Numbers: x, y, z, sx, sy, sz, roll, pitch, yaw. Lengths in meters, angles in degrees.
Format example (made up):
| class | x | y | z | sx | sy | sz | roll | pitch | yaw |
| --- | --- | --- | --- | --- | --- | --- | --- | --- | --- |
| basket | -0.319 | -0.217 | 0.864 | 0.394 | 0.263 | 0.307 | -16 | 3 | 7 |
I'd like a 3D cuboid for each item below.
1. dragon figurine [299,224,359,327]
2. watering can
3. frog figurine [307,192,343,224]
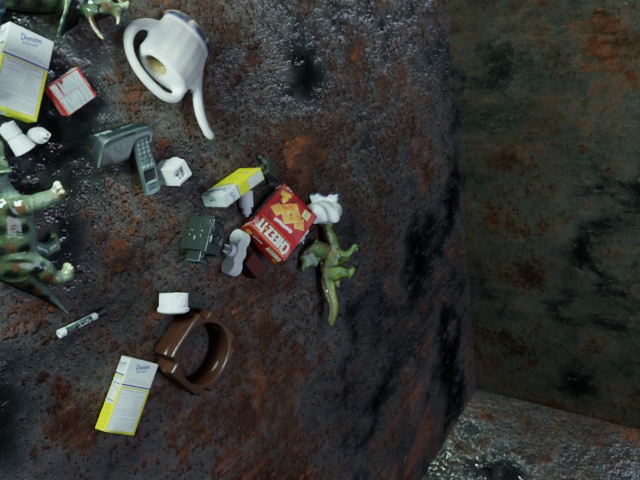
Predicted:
| class | x | y | z | sx | sy | sz | roll | pitch | yaw |
| --- | --- | --- | --- | --- | --- | --- | --- | --- | --- |
| dragon figurine | 0.011 | 0.099 | 1.916 | 0.241 | 0.121 | 0.415 | 22 | 72 | -35 |
| watering can | -0.354 | -0.440 | 1.338 | 0.341 | 0.104 | 0.228 | 47 | 56 | -44 |
| frog figurine | 0.006 | -0.092 | 1.827 | 0.163 | 0.137 | 0.120 | -71 | 175 | -50 |
